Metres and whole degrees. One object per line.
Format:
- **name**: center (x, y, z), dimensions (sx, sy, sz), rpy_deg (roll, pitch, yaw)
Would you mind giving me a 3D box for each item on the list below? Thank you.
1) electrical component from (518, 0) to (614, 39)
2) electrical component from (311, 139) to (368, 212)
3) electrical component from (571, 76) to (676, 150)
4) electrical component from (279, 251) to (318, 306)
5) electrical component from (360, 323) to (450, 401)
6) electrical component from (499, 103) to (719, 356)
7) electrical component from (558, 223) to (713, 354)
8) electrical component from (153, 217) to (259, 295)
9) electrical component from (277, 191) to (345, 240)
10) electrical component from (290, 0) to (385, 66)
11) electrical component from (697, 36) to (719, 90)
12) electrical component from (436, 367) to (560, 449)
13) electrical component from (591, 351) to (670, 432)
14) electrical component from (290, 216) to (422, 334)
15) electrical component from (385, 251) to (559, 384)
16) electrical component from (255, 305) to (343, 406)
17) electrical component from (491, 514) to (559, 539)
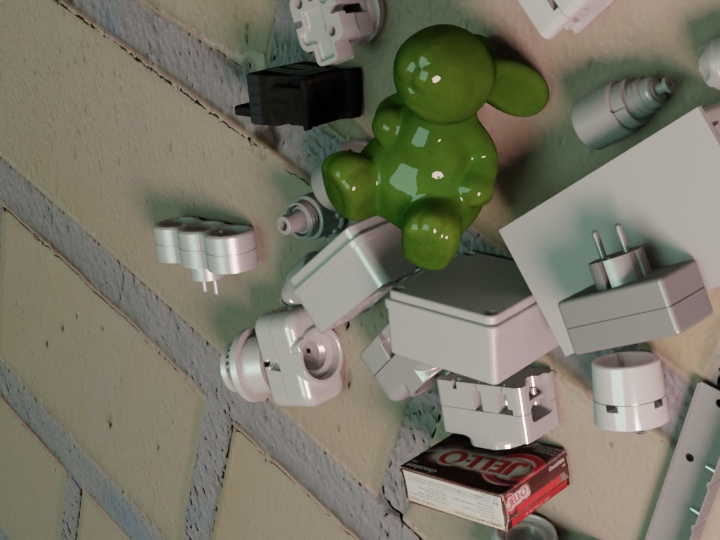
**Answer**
- **electrical component**: center (0.136, -0.215, 0.746), dimensions (0.056, 0.050, 0.089), rpy_deg (-41, 75, 46)
- **electrical component**: center (-0.010, -0.081, 0.945), dimensions (0.047, 0.055, 0.055), rpy_deg (-24, 88, 51)
- **electrical component**: center (0.183, -0.113, 0.746), dimensions (0.078, 0.040, 0.040), rpy_deg (-25, 87, 47)
- **electrical component**: center (-0.054, 0.013, 1.035), dimensions (0.078, 0.040, 0.040), rpy_deg (-39, 77, 46)
- **electrical component**: center (0.051, 0.070, 0.941), dimensions (0.059, 0.054, 0.095), rpy_deg (55, 135, 15)
- **electrical component**: center (0.201, -0.027, 0.747), dimensions (0.186, 0.060, 0.105), rpy_deg (-34, 81, 47)
- **electrical component**: center (0.174, 0.007, 0.706), dimensions (0.083, 0.047, 0.075), rpy_deg (-18, 92, 47)
- **electrical component**: center (-0.161, -0.010, 1.126), dimensions (0.138, 0.052, 0.073), rpy_deg (10, 113, 43)
- **electrical component**: center (-0.048, -0.048, 0.990), dimensions (0.048, 0.062, 0.048), rpy_deg (18, 118, 40)
- **electrical component**: center (-0.017, -0.213, 0.897), dimensions (0.058, 0.057, 0.078), rpy_deg (-10, 98, 47)
- **electrical component**: center (0.246, -0.138, 0.677), dimensions (0.061, 0.035, 0.035), rpy_deg (-21, 90, 45)
- **electrical component**: center (0.115, 0.113, 0.896), dimensions (0.089, 0.050, 0.055), rpy_deg (1, 106, 45)
- **electrical component**: center (0.200, 0.089, 0.799), dimensions (0.055, 0.055, 0.047), rpy_deg (0, 102, 45)
- **electrical component**: center (0.000, 0.000, 0.948), dimensions (0.113, 0.078, 0.057), rpy_deg (-40, 79, 46)
- **electrical component**: center (0.095, 0.035, 0.844), dimensions (0.109, 0.109, 0.056), rpy_deg (14, 118, 42)
- **electrical component**: center (-0.056, 0.084, 1.056), dimensions (0.059, 0.054, 0.095), rpy_deg (-6, 101, 46)
- **electrical component**: center (0.140, 0.246, 0.918), dimensions (0.078, 0.058, 0.057), rpy_deg (21, 122, 39)
